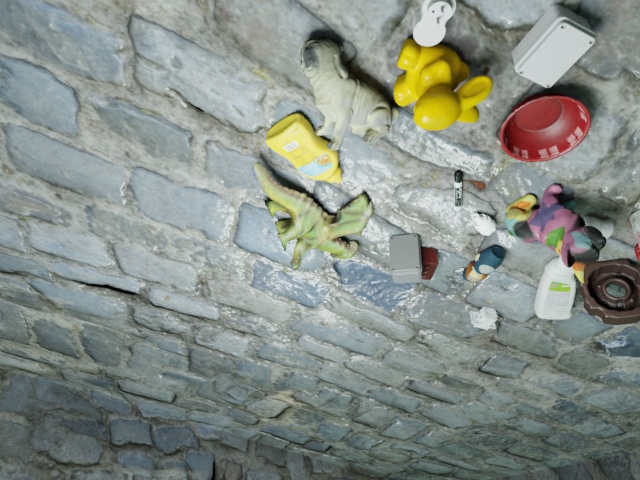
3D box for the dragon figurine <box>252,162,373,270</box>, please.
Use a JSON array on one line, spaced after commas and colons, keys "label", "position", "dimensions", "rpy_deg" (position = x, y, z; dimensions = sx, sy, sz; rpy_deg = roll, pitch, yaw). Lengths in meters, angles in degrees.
[{"label": "dragon figurine", "position": [0.004, -0.062, 1.222], "dimensions": [0.243, 0.125, 0.401], "rpy_deg": [-17, 142, -1]}]
